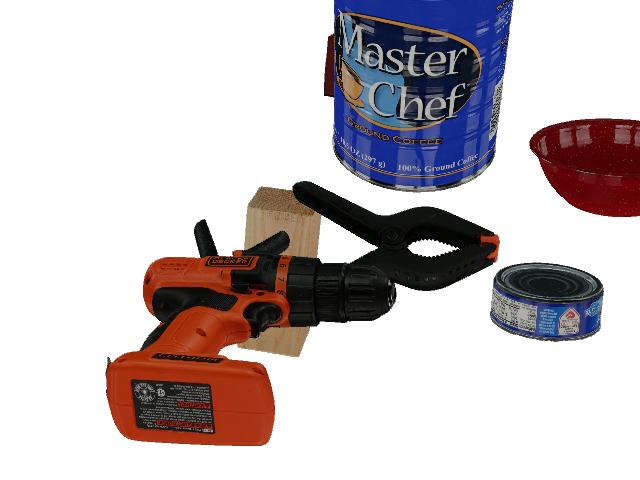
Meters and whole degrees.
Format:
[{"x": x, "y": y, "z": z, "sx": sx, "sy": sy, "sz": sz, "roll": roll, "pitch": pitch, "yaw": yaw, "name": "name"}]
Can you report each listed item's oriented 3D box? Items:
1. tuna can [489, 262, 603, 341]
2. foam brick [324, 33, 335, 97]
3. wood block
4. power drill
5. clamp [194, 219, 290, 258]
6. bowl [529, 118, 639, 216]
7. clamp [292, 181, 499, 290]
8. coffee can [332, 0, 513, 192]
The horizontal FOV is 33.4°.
[{"x": 0.177, "y": 0.046, "z": 0.833, "sx": 0.086, "sy": 0.034, "sz": 0.086, "roll": 1, "pitch": 19, "yaw": -1, "name": "tuna can"}, {"x": 0.048, "y": -0.142, "z": 0.878, "sx": 0.078, "sy": 0.051, "sz": 0.052, "roll": 13, "pitch": 24, "yaw": 19, "name": "foam brick"}, {"x": -0.056, "y": 0.042, "z": 1.454, "sx": 0.090, "sy": 0.206, "sz": 0.090, "roll": 8, "pitch": 22, "yaw": 6, "name": "wood block"}, {"x": -0.049, "y": 0.064, "z": 0.711, "sx": 0.184, "sy": 0.057, "sz": 0.187, "roll": -1, "pitch": 22, "yaw": 11, "name": "power drill"}, {"x": -0.103, "y": 0.034, "z": 1.252, "sx": 0.120, "sy": 0.039, "sz": 0.171, "roll": -2, "pitch": 40, "yaw": 10, "name": "clamp"}, {"x": 0.274, "y": -0.064, "z": 0.989, "sx": 0.162, "sy": 0.055, "sz": 0.162, "roll": -2, "pitch": 24, "yaw": 1, "name": "bowl"}, {"x": 0.063, "y": 0.015, "z": 1.018, "sx": 0.210, "sy": 0.164, "sz": 0.036, "roll": 6, "pitch": -39, "yaw": 8, "name": "clamp"}, {"x": 0.058, "y": -0.114, "z": 0.619, "sx": 0.103, "sy": 0.140, "sz": 0.103, "roll": 0, "pitch": 41, "yaw": 0, "name": "coffee can"}]
